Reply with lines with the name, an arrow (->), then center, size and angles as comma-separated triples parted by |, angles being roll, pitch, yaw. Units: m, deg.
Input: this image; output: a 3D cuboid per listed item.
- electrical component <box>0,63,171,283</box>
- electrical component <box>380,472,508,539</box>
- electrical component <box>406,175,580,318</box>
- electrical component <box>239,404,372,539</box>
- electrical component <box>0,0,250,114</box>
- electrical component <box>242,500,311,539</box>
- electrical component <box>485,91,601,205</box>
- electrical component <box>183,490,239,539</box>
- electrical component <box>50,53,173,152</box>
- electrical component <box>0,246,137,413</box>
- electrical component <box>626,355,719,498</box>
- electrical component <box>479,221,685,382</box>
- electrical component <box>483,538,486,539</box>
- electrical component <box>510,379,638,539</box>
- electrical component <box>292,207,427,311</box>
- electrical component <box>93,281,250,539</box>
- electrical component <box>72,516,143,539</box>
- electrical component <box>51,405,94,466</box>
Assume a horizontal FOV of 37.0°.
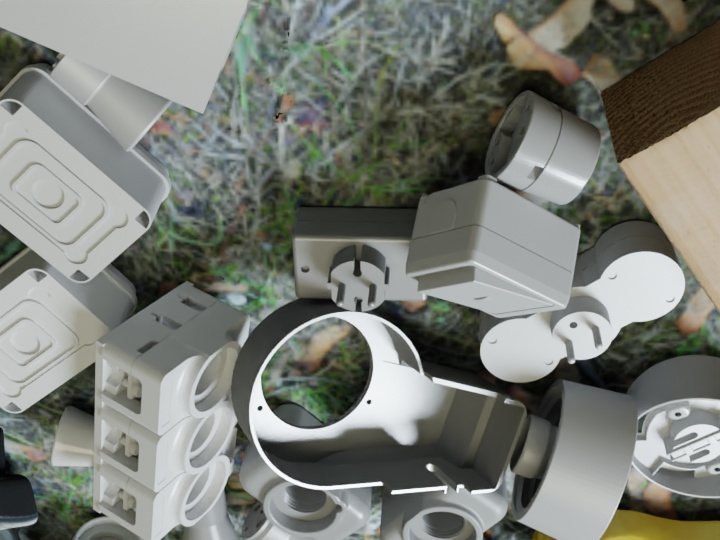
electrical component -> -0.181, -0.059, 0.650 | 0.078, 0.057, 0.113 | -37, 113, 25
electrical component -> 0.060, 0.171, 0.780 | 0.054, 0.059, 0.095 | 36, 119, -18
electrical component -> 0.083, -0.006, 0.638 | 0.096, 0.061, 0.062 | 24, 159, -31
electrical component -> -0.038, 0.151, 0.776 | 0.095, 0.059, 0.054 | 41, 118, -20
electrical component -> -0.147, -0.176, 0.568 | 0.186, 0.060, 0.105 | 23, 123, -10
electrical component -> -0.056, 0.201, 0.819 | 0.055, 0.045, 0.045 | 38, 119, -18
electrical component -> 0.106, -0.069, 0.621 | 0.047, 0.055, 0.055 | 22, 123, -14
electrical component -> -0.118, 0.188, 0.819 | 0.044, 0.044, 0.065 | -2, 119, 6
electrical component -> -0.147, -0.106, 0.627 | 0.065, 0.044, 0.044 | 41, 118, -15
electrical component -> -0.213, 0.032, 0.714 | 0.113, 0.057, 0.078 | -33, 115, 23
electrical component -> 0.226, 0.107, 0.721 | 0.099, 0.064, 0.099 | 2, 124, 3
electrical component -> 0.137, 0.031, 0.672 | 0.138, 0.073, 0.052 | -31, 116, 23
electrical component -> 0.095, 0.251, 0.839 | 0.077, 0.044, 0.079 | 35, 120, -17
electrical component -> 0.135, 0.125, 0.718 | 0.060, 0.108, 0.108 | 19, 123, 0
electrical component -> 0.000, 0.000, 0.663 | 0.083, 0.075, 0.047 | 1, 124, 4
electrical component -> -0.124, 0.098, 0.720 | 0.062, 0.089, 0.150 | 25, 127, 21
electrical component -> -0.200, 0.231, 0.845 | 0.078, 0.058, 0.057 | 11, 127, -3
electrical component -> -0.191, 0.126, 0.782 | 0.055, 0.045, 0.045 | 14, 123, -5
